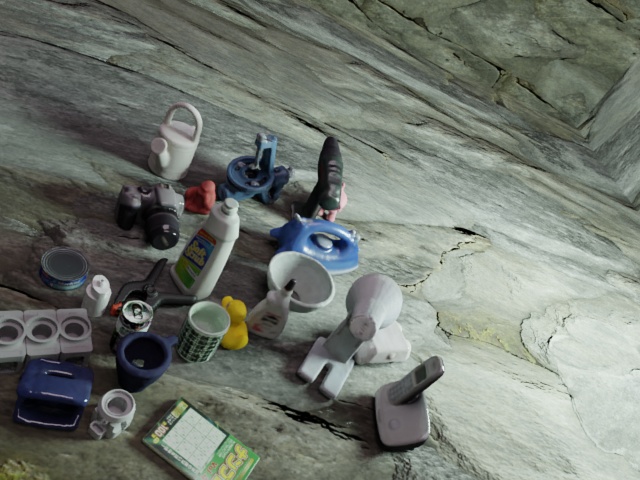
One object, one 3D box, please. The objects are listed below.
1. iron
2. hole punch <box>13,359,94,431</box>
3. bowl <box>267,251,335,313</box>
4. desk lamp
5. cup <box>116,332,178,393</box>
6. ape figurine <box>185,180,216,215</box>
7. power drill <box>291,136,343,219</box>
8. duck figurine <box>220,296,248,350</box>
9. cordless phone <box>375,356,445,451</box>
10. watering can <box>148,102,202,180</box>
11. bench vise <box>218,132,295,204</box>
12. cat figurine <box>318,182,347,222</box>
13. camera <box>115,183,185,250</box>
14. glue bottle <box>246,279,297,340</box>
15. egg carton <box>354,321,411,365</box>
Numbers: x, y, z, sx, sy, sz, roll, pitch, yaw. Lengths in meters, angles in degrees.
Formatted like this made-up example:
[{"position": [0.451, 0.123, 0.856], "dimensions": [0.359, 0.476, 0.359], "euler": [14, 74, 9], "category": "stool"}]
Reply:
[{"position": [0.013, 0.005, 1.425], "dimensions": [0.259, 0.141, 0.118], "euler": [10, 42, -27], "category": "iron"}, {"position": [-0.416, 0.230, 0.897], "dimensions": [0.109, 0.091, 0.101], "euler": [16, 39, -21], "category": "hole punch"}, {"position": [-0.054, 0.109, 1.313], "dimensions": [0.168, 0.074, 0.167], "euler": [20, 38, -16], "category": "bowl"}, {"position": [0.073, 0.192, 1.196], "dimensions": [0.118, 0.213, 0.203], "euler": [34, 36, 2], "category": "desk lamp"}, {"position": [-0.304, 0.214, 0.994], "dimensions": [0.091, 0.095, 0.118], "euler": [44, 38, 15], "category": "cup"}, {"position": [-0.281, -0.107, 1.378], "dimensions": [0.076, 0.092, 0.077], "euler": [-15, 57, -45], "category": "ape figurine"}, {"position": [-0.002, -0.138, 1.520], "dimensions": [0.076, 0.208, 0.229], "euler": [16, 40, -21], "category": "power drill"}, {"position": [-0.175, 0.162, 1.155], "dimensions": [0.078, 0.086, 0.104], "euler": [-9, 53, -42], "category": "duck figurine"}, {"position": [0.191, 0.327, 1.153], "dimensions": [0.094, 0.185, 0.147], "euler": [17, 39, -20], "category": "cordless phone"}, {"position": [-0.349, -0.245, 1.399], "dimensions": [0.101, 0.194, 0.173], "euler": [21, 38, -15], "category": "watering can"}, {"position": [-0.148, -0.194, 1.467], "dimensions": [0.121, 0.219, 0.208], "euler": [42, 37, 12], "category": "bench vise"}, {"position": [0.044, -0.116, 1.605], "dimensions": [0.067, 0.117, 0.128], "euler": [31, 36, -2], "category": "cat figurine"}, {"position": [-0.361, -0.054, 1.251], "dimensions": [0.144, 0.100, 0.136], "euler": [6, 44, -31], "category": "camera"}, {"position": [-0.089, 0.136, 1.174], "dimensions": [0.078, 0.173, 0.037], "euler": [19, 38, -17], "category": "glue bottle"}, {"position": [0.135, 0.235, 1.313], "dimensions": [0.151, 0.069, 0.107], "euler": [3, 45, -34], "category": "egg carton"}]
